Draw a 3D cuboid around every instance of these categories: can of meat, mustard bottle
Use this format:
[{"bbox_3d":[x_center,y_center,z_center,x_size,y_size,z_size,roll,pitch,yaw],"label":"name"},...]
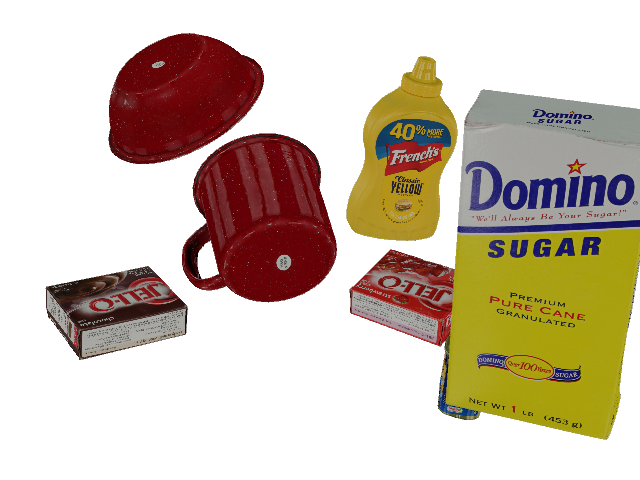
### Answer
[{"bbox_3d":[0.175,0.158,1.296,0.057,0.084,0.102,9,21,6],"label":"can of meat"},{"bbox_3d":[0.089,-0.095,1.096,0.096,0.192,0.058,4,27,-13],"label":"mustard bottle"}]

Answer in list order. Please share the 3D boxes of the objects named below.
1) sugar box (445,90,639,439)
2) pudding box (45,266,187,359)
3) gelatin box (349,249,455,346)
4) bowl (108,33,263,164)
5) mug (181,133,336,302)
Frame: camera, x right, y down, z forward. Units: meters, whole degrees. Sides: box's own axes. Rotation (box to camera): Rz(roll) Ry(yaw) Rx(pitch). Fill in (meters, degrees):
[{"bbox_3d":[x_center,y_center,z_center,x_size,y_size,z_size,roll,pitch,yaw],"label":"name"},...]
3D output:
[{"bbox_3d":[0.117,0.015,0.553,0.093,0.176,0.048,10,34,18],"label":"sugar box"},{"bbox_3d":[-0.198,0.068,1.034,0.113,0.039,0.090,-14,31,-30],"label":"pudding box"},{"bbox_3d":[0.080,0.046,0.908,0.089,0.030,0.073,18,37,26],"label":"gelatin box"},{"bbox_3d":[-0.137,-0.143,0.990,0.162,0.055,0.162,-17,38,14],"label":"bowl"},{"bbox_3d":[-0.046,-0.007,0.735,0.117,0.081,0.093,-30,-44,12],"label":"mug"}]
